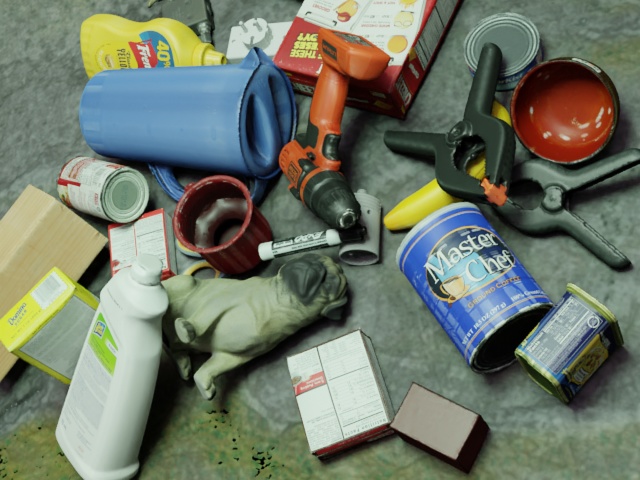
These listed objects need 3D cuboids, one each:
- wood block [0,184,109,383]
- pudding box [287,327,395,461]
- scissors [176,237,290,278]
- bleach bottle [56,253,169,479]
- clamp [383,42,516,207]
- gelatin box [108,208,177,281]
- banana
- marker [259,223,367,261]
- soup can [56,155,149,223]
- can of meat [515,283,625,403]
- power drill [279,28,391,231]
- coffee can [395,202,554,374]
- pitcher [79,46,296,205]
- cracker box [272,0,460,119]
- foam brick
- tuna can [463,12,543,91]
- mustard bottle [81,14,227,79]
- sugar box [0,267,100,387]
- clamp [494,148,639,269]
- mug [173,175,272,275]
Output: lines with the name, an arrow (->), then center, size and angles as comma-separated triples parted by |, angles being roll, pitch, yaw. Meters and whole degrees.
wood block -> -0.356, 0.048, 1.245 | 0.206, 0.090, 0.090 | -54, 35, -10
pudding box -> 0.022, 0.158, 1.094 | 0.090, 0.039, 0.113 | -22, 62, 9
scissors -> -0.079, 0.026, 1.209 | 0.202, 0.016, 0.096 | 8, 71, 24
bleach bottle -> -0.203, 0.129, 1.096 | 0.103, 0.067, 0.251 | 42, 124, 33
clamp -> 0.158, -0.113, 1.119 | 0.165, 0.036, 0.210 | -46, 35, 14
gelatin box -> -0.208, 0.015, 1.255 | 0.073, 0.030, 0.089 | -17, 60, 11
banana -> 0.151, -0.078, 1.162 | 0.197, 0.037, 0.070 | -51, 38, -10
marker -> -0.007, 0.001, 1.141 | 0.121, 0.020, 0.020 | -12, 62, 19
soup can -> -0.259, -0.061, 1.272 | 0.102, 0.068, 0.068 | 15, 71, 45
can of meat -> 0.234, 0.101, 1.004 | 0.057, 0.102, 0.084 | 40, 86, 30
power drill -> 0.017, -0.120, 1.140 | 0.185, 0.057, 0.188 | 51, 128, 56
coffee can -> 0.154, 0.047, 1.059 | 0.103, 0.102, 0.140 | -35, 59, 2
pitcher -> -0.160, -0.134, 1.262 | 0.243, 0.145, 0.149 | 6, 55, 27
cracker box -> 0.065, -0.263, 1.261 | 0.164, 0.072, 0.213 | 18, 74, 29
foam brick -> 0.117, 0.182, 1.037 | 0.078, 0.053, 0.051 | 24, 75, 28
tuna can -> 0.207, -0.211, 1.203 | 0.086, 0.033, 0.086 | -9, 63, 17
mustard bottle -> -0.204, -0.230, 1.336 | 0.192, 0.096, 0.058 | 8, 31, 22
sugar box -> -0.260, 0.105, 1.145 | 0.093, 0.176, 0.048 | -44, 60, -4
clamp -> 0.248, -0.031, 1.094 | 0.172, 0.039, 0.120 | 0, 80, 31
mug -> -0.111, -0.019, 1.183 | 0.093, 0.081, 0.117 | -44, 59, -4
